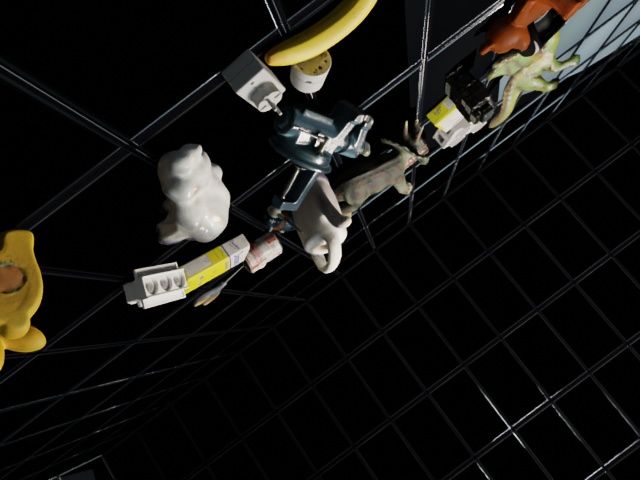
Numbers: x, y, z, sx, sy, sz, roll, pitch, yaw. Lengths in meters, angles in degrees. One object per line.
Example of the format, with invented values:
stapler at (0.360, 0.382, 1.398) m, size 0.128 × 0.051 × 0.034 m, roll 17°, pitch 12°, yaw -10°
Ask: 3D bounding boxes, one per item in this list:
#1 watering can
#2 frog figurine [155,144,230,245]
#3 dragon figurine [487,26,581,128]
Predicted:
watering can at (0.003, -0.056, 1.114) m, size 0.104 × 0.227 × 0.342 m, roll -14°, pitch 162°, yaw -13°
frog figurine at (-0.181, -0.076, 0.759) m, size 0.156 × 0.122 × 0.141 m, roll -58°, pitch -170°, yaw 38°
dragon figurine at (0.551, -0.469, 1.430) m, size 0.243 × 0.125 × 0.402 m, roll 3°, pitch 140°, yaw -36°
